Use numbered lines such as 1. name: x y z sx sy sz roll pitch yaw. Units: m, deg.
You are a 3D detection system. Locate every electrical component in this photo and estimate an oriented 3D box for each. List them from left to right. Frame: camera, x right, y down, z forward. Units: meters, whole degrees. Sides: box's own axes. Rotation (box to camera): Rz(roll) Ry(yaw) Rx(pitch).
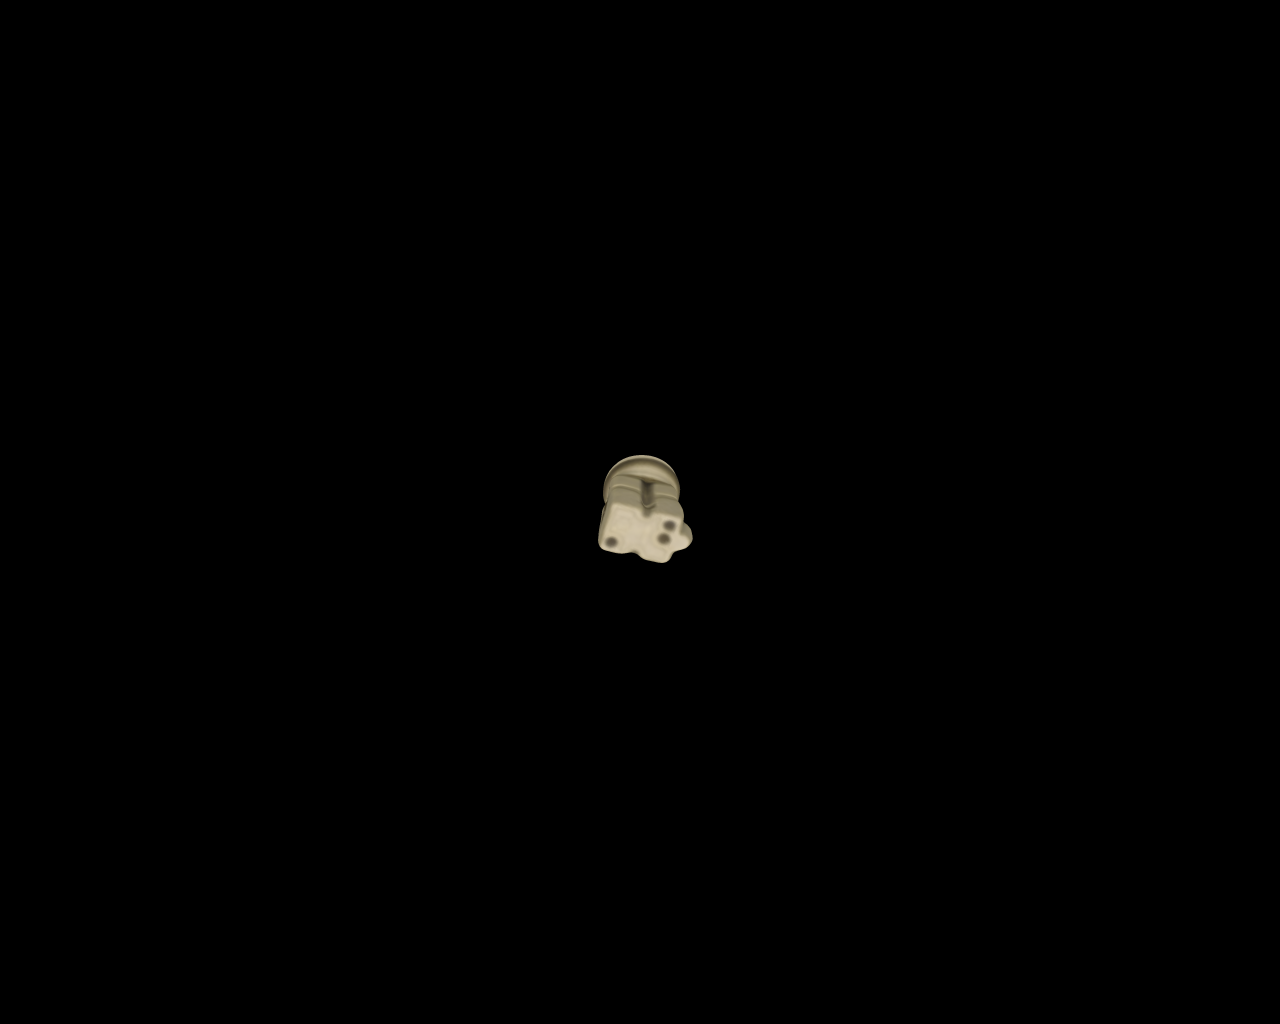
1. electrical component: 0.001 -0.003 0.650 0.066 0.048 0.055 14 33 -9
